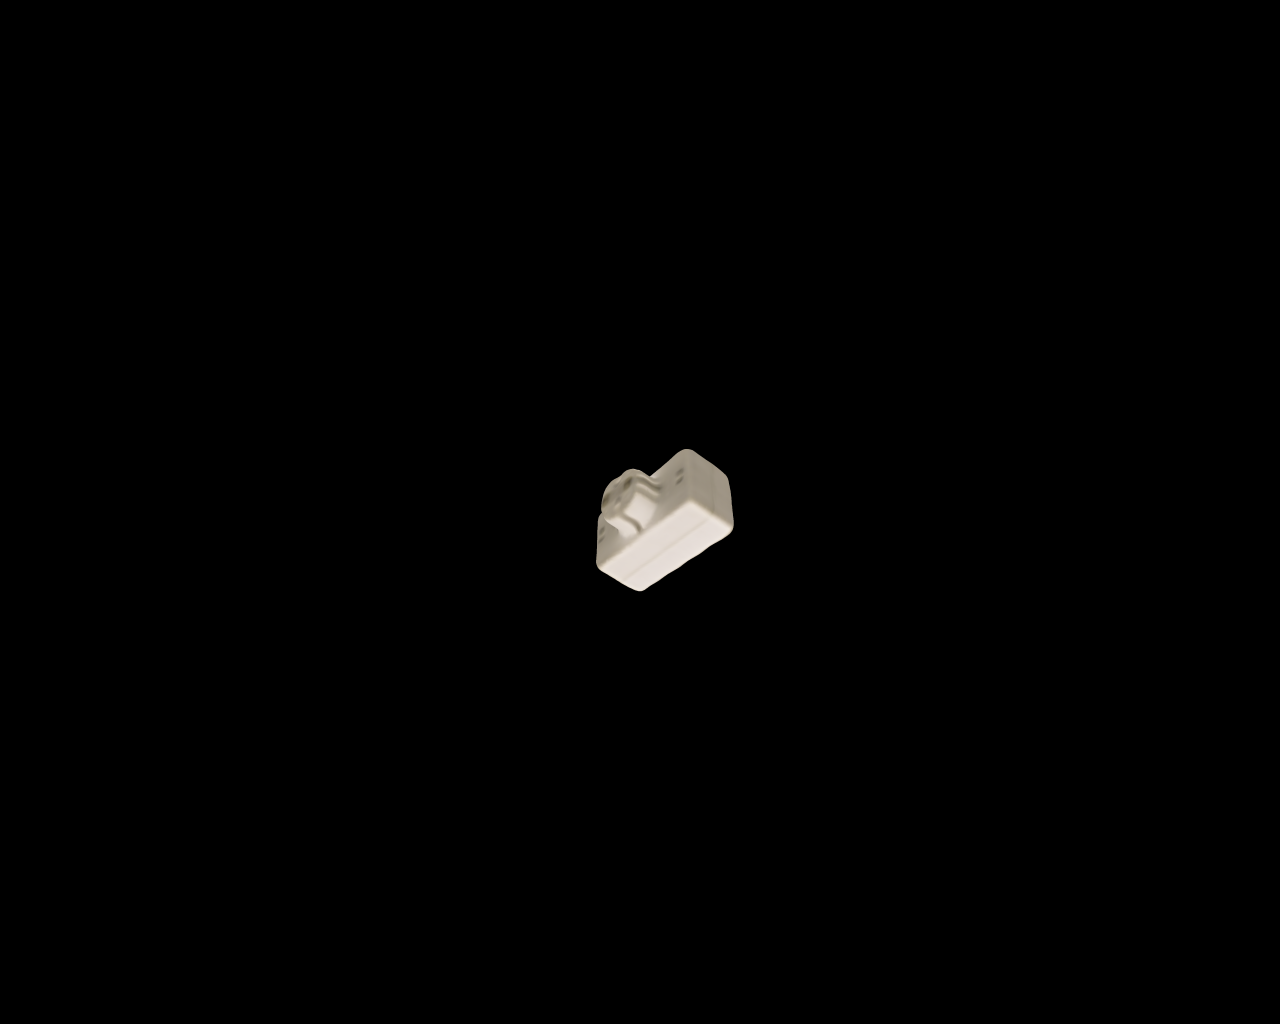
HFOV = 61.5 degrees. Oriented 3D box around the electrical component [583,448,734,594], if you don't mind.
[{"bbox_3d":[0.001,-0.003,0.650,0.075,0.047,0.083,33,-54,-29],"label":"electrical component"}]
